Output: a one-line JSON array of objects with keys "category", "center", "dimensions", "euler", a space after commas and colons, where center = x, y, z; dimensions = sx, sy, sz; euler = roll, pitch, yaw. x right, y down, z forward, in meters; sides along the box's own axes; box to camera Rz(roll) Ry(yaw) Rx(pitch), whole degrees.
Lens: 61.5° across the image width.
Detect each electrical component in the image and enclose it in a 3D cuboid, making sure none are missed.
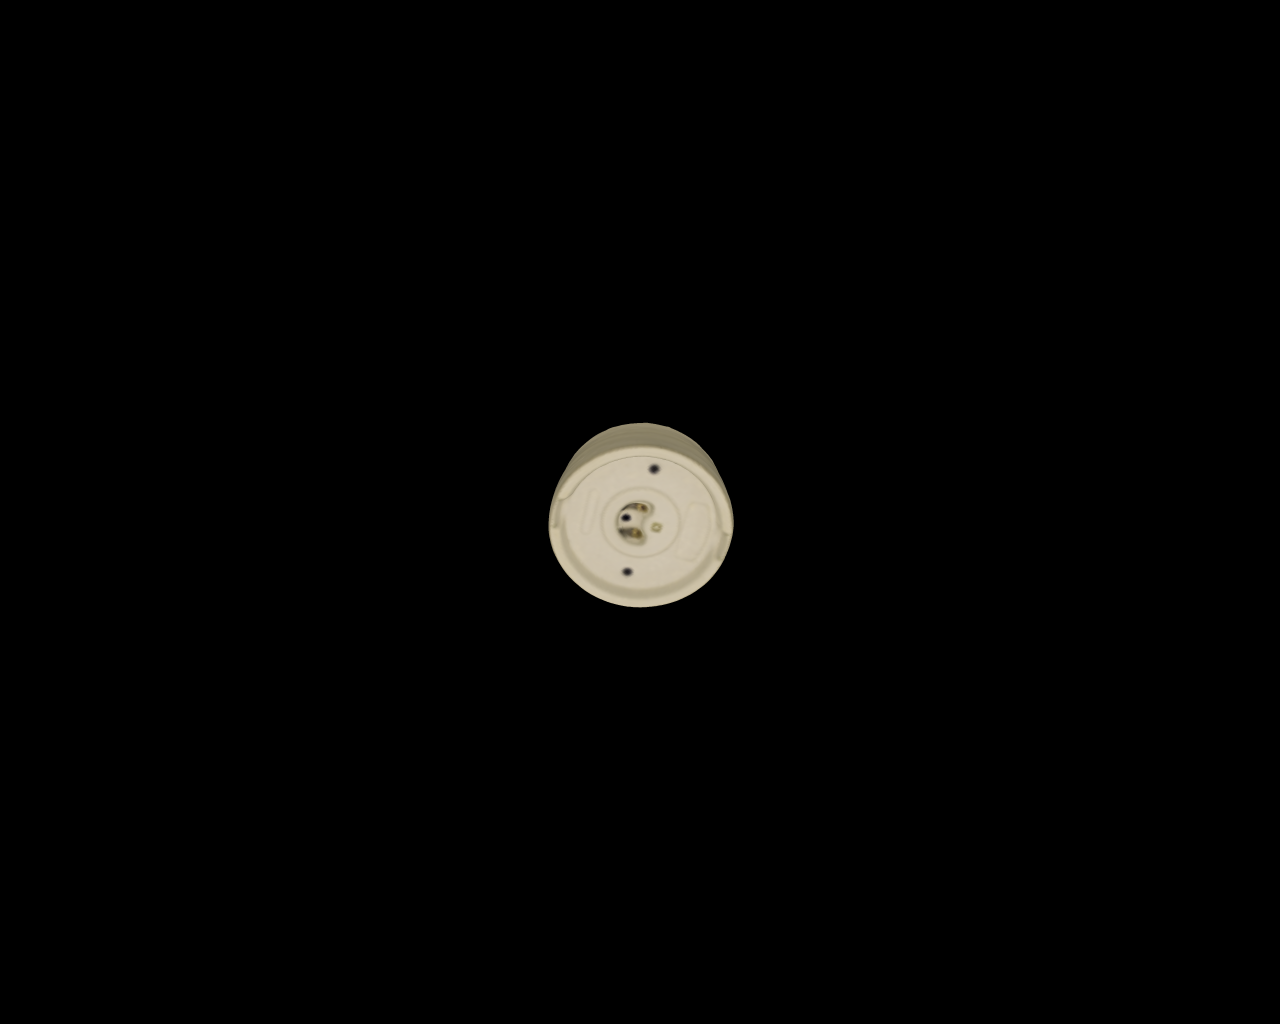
[{"category": "electrical component", "center": [0.001, -0.003, 0.650], "dimensions": [0.108, 0.108, 0.060], "euler": [0, 27, 0]}]
